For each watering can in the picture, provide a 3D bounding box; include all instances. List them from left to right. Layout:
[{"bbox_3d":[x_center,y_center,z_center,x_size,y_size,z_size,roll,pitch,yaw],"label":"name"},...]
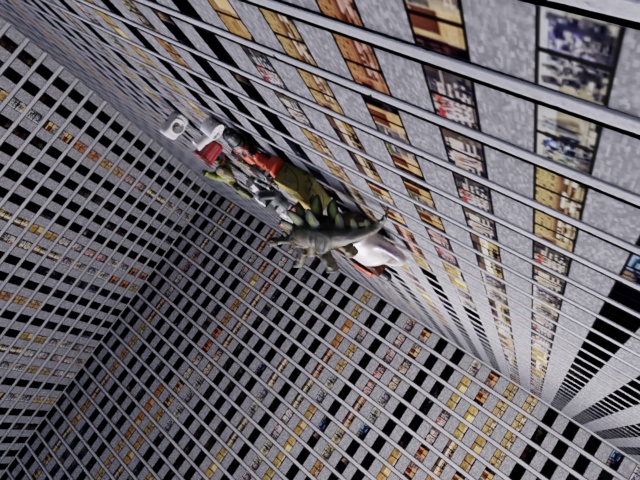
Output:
[{"bbox_3d":[0.103,0.003,1.557,0.349,0.105,0.221,15,160,50],"label":"watering can"}]

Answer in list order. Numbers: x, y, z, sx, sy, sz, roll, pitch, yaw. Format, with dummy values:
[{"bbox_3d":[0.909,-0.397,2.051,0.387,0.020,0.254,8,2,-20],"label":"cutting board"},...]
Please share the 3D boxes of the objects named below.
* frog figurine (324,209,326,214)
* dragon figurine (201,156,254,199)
[{"bbox_3d":[0.005,-0.084,1.666,0.159,0.125,0.135,-2,157,7],"label":"frog figurine"},{"bbox_3d":[-0.376,-0.257,2.204,0.240,0.122,0.414,35,-179,-24],"label":"dragon figurine"}]
